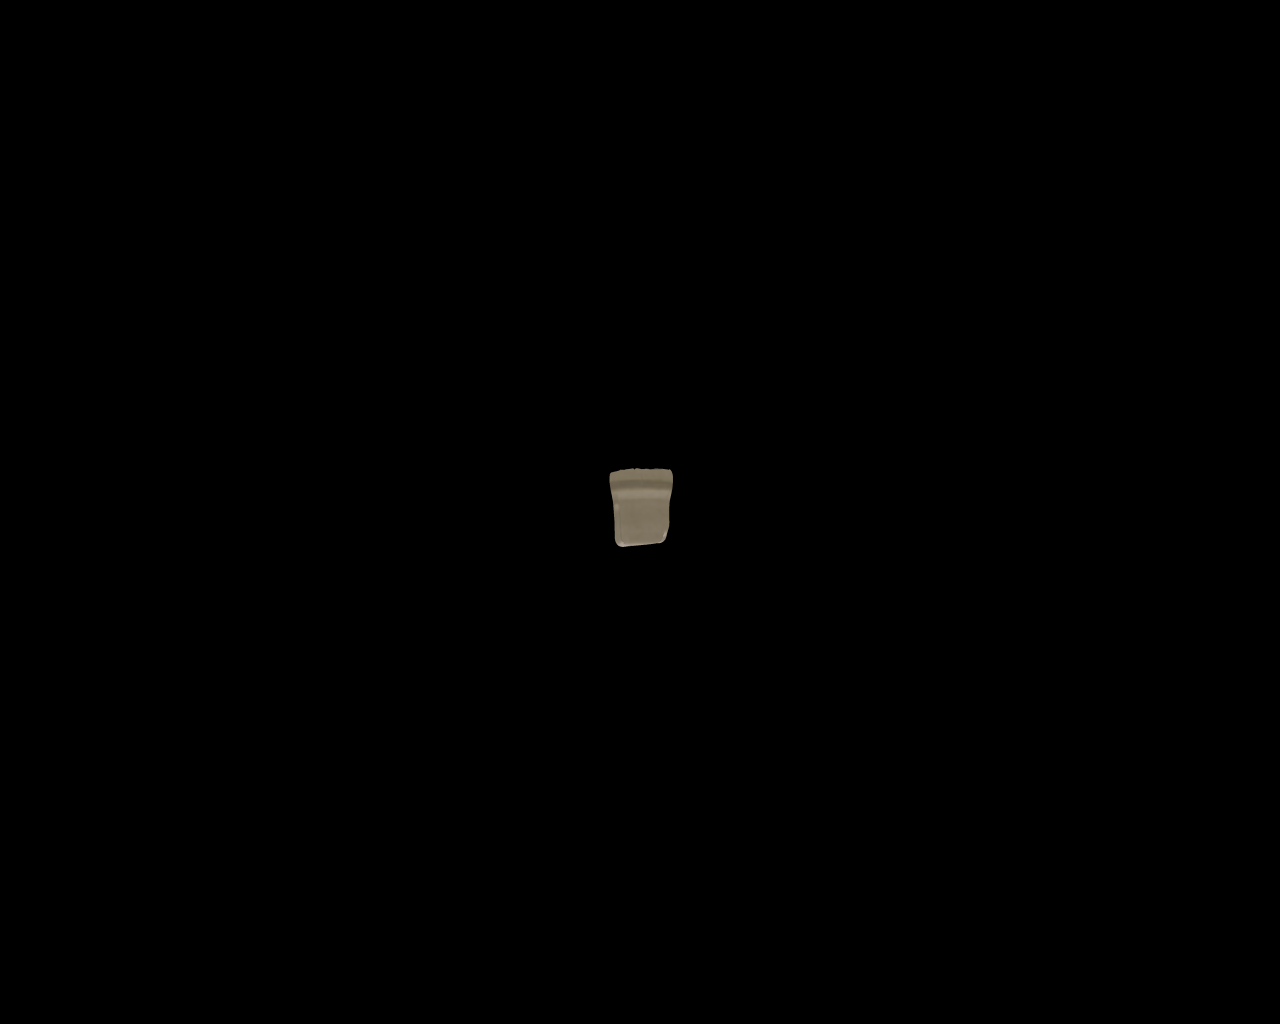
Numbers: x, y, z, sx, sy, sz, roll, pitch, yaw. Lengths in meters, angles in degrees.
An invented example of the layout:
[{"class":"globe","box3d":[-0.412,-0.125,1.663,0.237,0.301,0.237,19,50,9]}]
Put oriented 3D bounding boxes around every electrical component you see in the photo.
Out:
[{"class":"electrical component","box3d":[0.001,-0.003,0.650,0.040,0.046,0.040,0,-5,0]}]
